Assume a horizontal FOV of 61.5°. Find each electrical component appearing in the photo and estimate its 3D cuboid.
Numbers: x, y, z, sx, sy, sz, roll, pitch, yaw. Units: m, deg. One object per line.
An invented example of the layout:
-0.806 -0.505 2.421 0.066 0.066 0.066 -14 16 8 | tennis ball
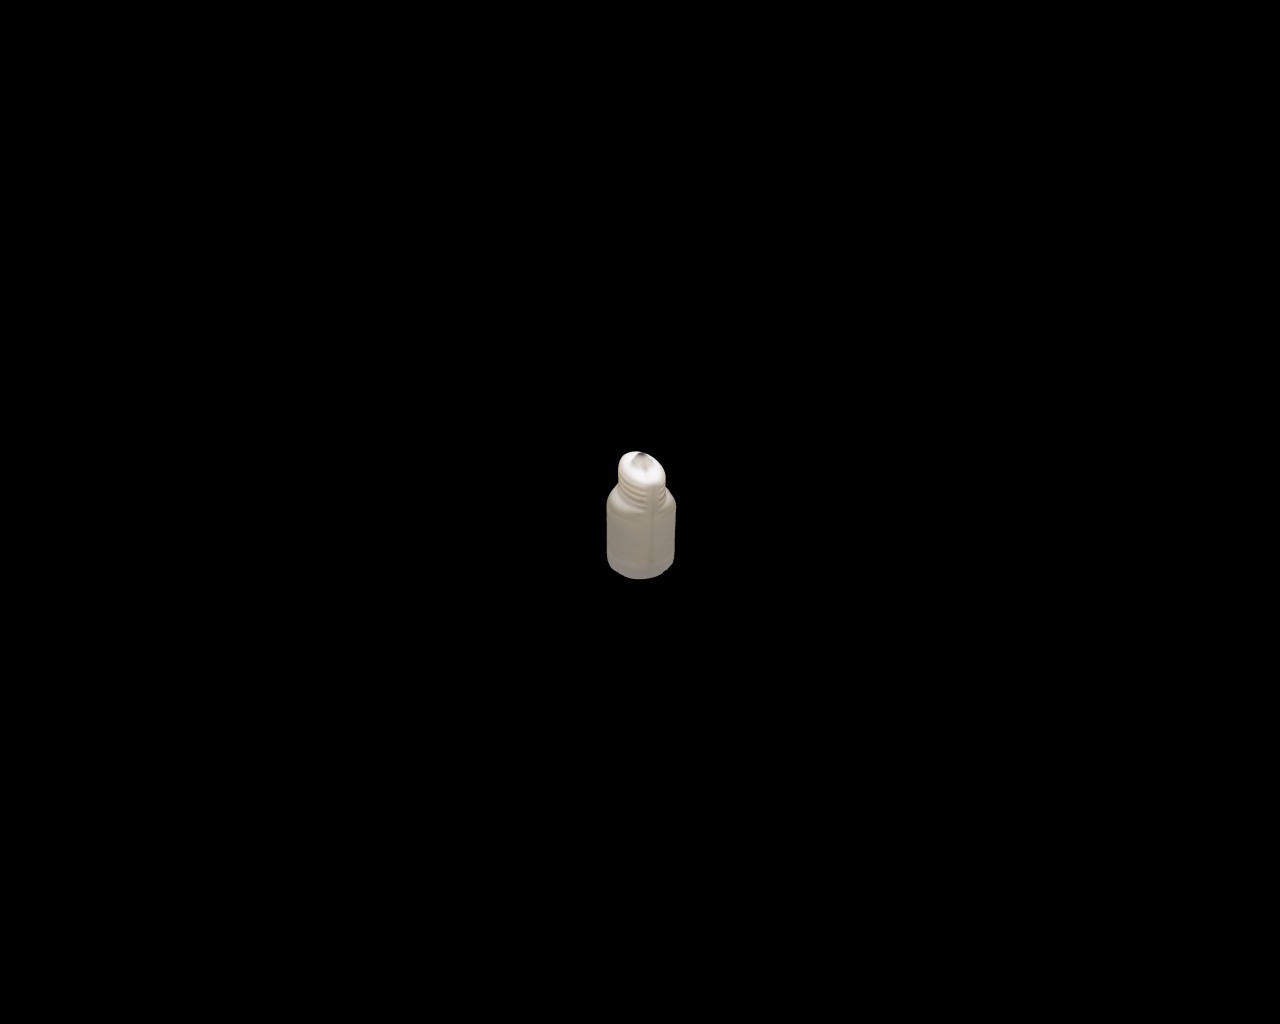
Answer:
0.001 -0.003 0.650 0.043 0.080 0.043 0 34 0 | electrical component
